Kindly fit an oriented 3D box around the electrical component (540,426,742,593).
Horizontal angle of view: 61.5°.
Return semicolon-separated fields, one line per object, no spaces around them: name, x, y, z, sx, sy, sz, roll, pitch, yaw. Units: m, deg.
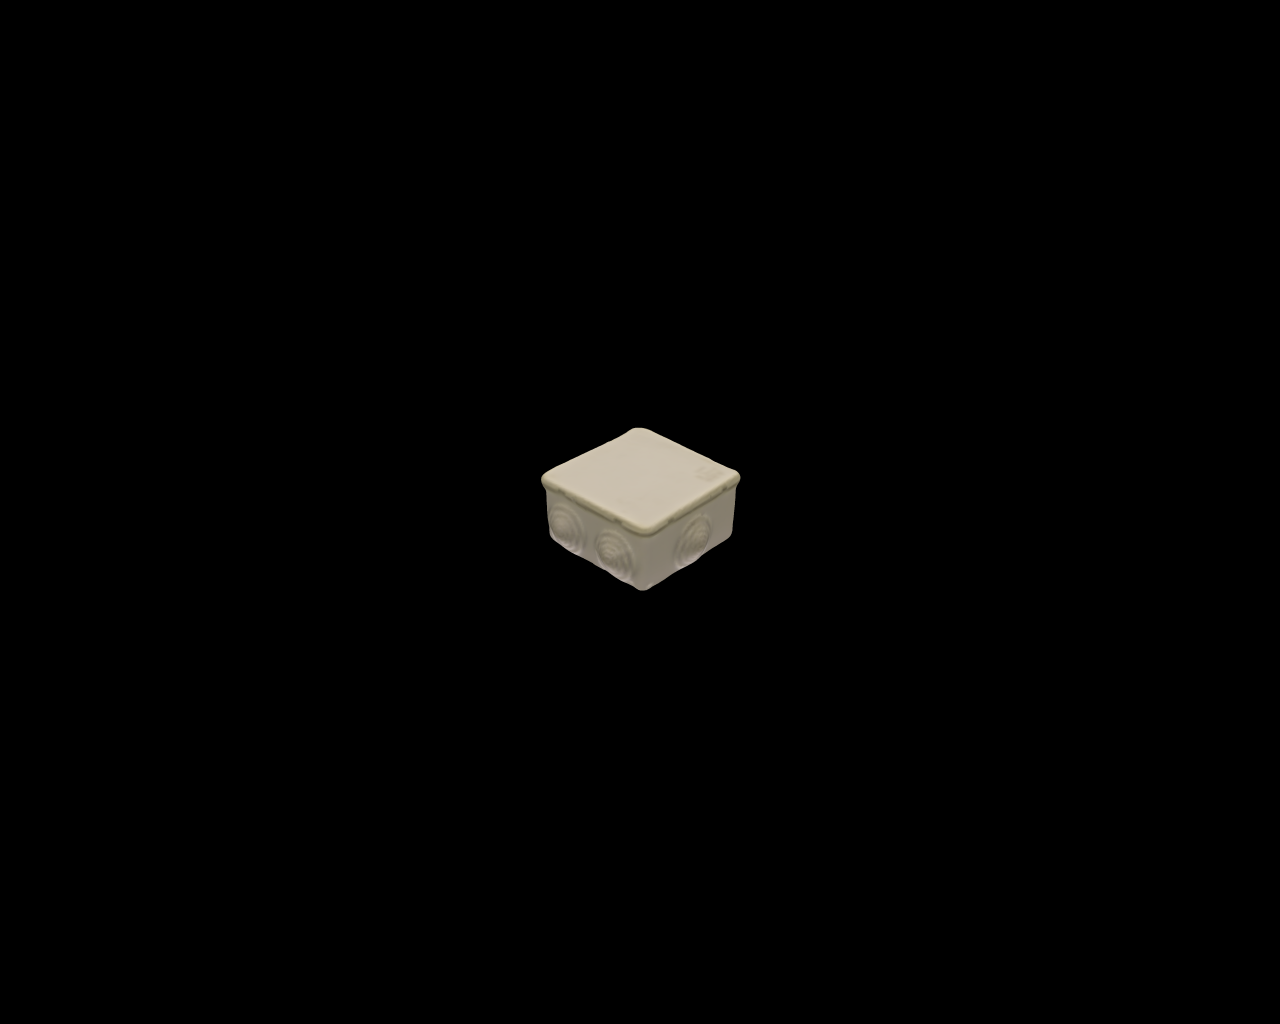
electrical component;0.001;-0.003;0.650;0.100;0.048;0.100;27;42;36
